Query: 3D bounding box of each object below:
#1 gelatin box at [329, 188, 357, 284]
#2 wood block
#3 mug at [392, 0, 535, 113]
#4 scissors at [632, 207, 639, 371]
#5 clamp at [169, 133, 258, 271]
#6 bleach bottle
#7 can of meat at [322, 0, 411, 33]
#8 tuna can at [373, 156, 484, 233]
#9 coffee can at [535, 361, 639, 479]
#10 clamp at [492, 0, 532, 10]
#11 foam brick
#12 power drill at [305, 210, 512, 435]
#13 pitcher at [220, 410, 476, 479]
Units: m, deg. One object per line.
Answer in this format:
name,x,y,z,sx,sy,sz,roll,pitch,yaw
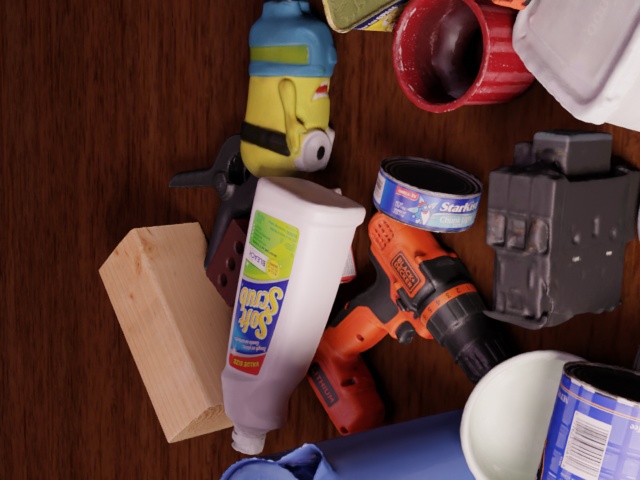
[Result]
gelatin box,-0.007,0.001,1.005,0.073,0.030,0.089,-14,85,47
wood block,-0.143,0.094,1.119,0.090,0.090,0.206,-44,65,41
mug,0.108,-0.149,0.825,0.117,0.081,0.093,27,114,41
scissors,0.256,0.050,0.744,0.096,0.016,0.202,10,103,45
clamp,-0.095,-0.060,1.086,0.120,0.039,0.172,53,125,21
bleach bottle,-0.035,0.076,0.946,0.103,0.067,0.251,28,111,46
can of meat,0.066,-0.206,0.861,0.102,0.083,0.057,-22,79,46
tuna can,0.087,-0.037,0.861,0.086,0.085,0.034,31,119,40
coffee can,0.199,0.165,0.725,0.103,0.102,0.140,20,101,44
clamp,0.160,-0.263,0.723,0.165,0.036,0.210,22,105,61
foam brick,-0.069,0.021,1.059,0.053,0.051,0.078,50,128,30
power drill,0.068,0.089,0.921,0.188,0.057,0.184,-52,55,34
pitcher,0.043,0.216,0.826,0.149,0.242,0.145,-29,74,45
